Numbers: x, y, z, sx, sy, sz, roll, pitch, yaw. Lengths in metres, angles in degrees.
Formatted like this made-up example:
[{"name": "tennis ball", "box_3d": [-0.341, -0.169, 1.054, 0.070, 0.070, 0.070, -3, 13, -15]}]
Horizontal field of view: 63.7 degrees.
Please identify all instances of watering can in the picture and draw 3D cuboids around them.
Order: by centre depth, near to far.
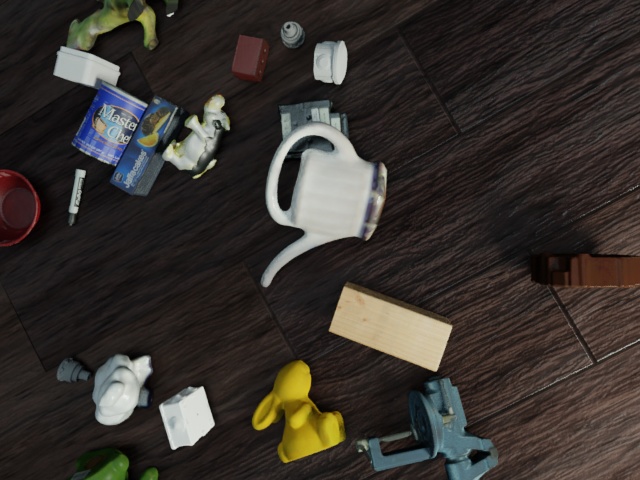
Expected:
[{"name": "watering can", "box_3d": [0.003, -0.049, 0.982, 0.224, 0.106, 0.342, 11, 112, -2]}]

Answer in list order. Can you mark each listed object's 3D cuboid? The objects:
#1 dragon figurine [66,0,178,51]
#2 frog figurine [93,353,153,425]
[{"name": "dragon figurine", "box_3d": [-0.391, -0.543, 1.029, 0.245, 0.122, 0.407, 35, 101, 18]}, {"name": "frog figurine", "box_3d": [-0.400, 0.295, 1.001, 0.123, 0.159, 0.137, 20, 93, 8]}]
